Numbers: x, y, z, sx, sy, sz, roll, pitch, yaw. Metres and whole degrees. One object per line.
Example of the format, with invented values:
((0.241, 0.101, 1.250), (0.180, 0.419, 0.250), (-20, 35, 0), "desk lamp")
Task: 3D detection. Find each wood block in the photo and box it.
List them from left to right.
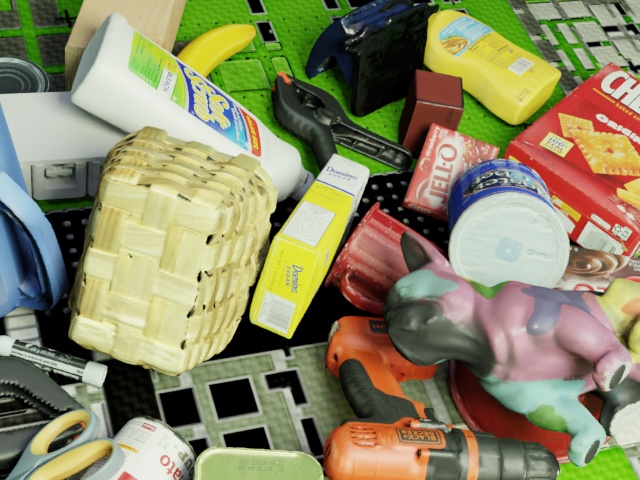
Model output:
((-0.198, -0.230, 1.122), (0.090, 0.090, 0.206), (11, 50, -5), "wood block")

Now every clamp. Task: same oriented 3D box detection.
((-0.286, 0.120, 0.842), (0.209, 0.036, 0.164), (5, 58, -11), "clamp")
((0.002, -0.112, 1.099), (0.172, 0.039, 0.120), (37, 33, 21), "clamp")

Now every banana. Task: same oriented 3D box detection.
((-0.125, -0.175, 1.132), (0.069, 0.037, 0.197), (29, 49, -14), "banana")

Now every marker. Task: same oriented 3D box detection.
((-0.238, 0.096, 0.889), (0.121, 0.020, 0.020), (17, 49, 1), "marker")

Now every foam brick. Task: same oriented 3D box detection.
((0.116, -0.130, 1.120), (0.053, 0.078, 0.051), (9, 47, -7), "foam brick")

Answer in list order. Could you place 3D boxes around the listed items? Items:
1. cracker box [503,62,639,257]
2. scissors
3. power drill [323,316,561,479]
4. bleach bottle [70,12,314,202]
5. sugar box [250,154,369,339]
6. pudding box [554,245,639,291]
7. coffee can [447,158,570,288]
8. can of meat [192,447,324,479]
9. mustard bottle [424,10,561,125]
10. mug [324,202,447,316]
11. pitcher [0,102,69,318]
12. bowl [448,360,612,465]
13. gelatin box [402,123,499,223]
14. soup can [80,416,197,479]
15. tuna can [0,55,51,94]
((0.312, -0.085, 1.132), (0.164, 0.072, 0.213), (39, 53, 18), "cracker box")
((-0.239, 0.182, 0.790), (0.202, 0.016, 0.096), (-21, 32, 3), "scissors")
((0.084, 0.135, 0.863), (0.184, 0.057, 0.188), (7, 25, -13), "power drill")
((-0.109, -0.110, 1.015), (0.250, 0.068, 0.102), (29, 36, -23), "bleach bottle")
((-0.006, 0.001, 0.942), (0.048, 0.093, 0.176), (24, 32, 7), "sugar box")
((0.266, 0.055, 1.026), (0.113, 0.039, 0.090), (10, 52, -3), "pudding box")
((0.168, -0.010, 0.979), (0.103, 0.103, 0.140), (17, 18, 1), "coffee can")
((-0.051, 0.200, 0.804), (0.102, 0.084, 0.057), (4, 50, -9), "can of meat")
((0.171, -0.210, 1.211), (0.192, 0.058, 0.096), (37, 52, 17), "mustard bottle")
((0.058, 0.030, 0.963), (0.081, 0.093, 0.117), (32, 32, 7), "mug")
((-0.288, -0.041, 0.843), (0.149, 0.243, 0.145), (-9, 57, -12), "pitcher")
((0.195, 0.110, 0.928), (0.162, 0.055, 0.162), (0, 62, -1), "bowl")
((0.131, -0.063, 1.076), (0.073, 0.030, 0.089), (21, 78, 2), "gelatin box")
((-0.146, 0.191, 0.800), (0.068, 0.069, 0.102), (29, 50, 11), "soup can")
((-0.311, -0.144, 1.061), (0.086, 0.034, 0.086), (7, 50, -8), "tuna can")
